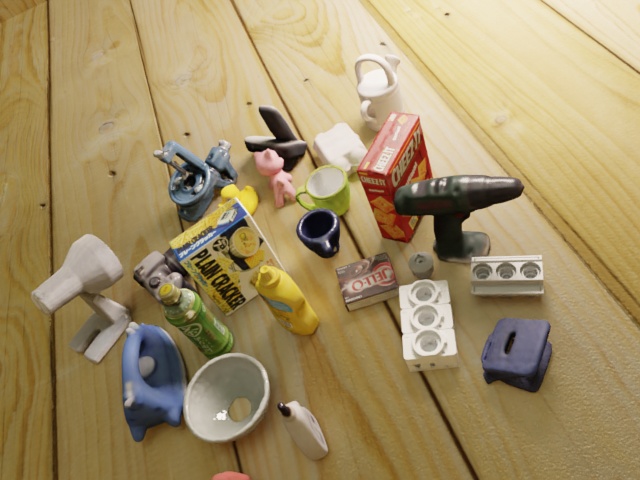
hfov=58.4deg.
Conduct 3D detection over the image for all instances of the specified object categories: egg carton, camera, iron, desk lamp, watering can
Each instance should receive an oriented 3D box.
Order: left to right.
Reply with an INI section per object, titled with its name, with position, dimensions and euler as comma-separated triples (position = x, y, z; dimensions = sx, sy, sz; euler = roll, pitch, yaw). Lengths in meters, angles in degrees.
[desk lamp]
position = -0.492, 0.121, 1.215
dimensions = 0.117, 0.214, 0.203
euler = 18, 62, 31
[iron]
position = -0.342, 0.245, 1.112
dimensions = 0.118, 0.142, 0.258
euler = -23, 50, 3
[camera]
position = -0.329, 0.068, 1.268
dimensions = 0.142, 0.101, 0.137
euler = 31, 70, 36
[egg carton]
position = 0.051, -0.210, 1.356
dimensions = 0.107, 0.070, 0.150
euler = -29, 50, -2
[watering can]
position = 0.139, -0.366, 1.359
dimensions = 0.100, 0.194, 0.173
euler = -4, 53, 18

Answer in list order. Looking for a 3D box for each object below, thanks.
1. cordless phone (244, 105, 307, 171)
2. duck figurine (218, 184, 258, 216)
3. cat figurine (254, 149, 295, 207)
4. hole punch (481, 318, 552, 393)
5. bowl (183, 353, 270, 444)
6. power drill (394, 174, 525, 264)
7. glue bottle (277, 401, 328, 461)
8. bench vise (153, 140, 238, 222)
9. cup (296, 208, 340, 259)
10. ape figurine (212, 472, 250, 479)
[cordless phone]
position = -0.124, -0.264, 1.387
dimensions = 0.147, 0.185, 0.094
euler = 9, 58, 26
[duck figurine]
position = -0.199, -0.096, 1.353
dimensions = 0.077, 0.086, 0.105
euler = 26, 67, 34
[cat figurine]
position = -0.108, -0.159, 1.346
dimensions = 0.067, 0.118, 0.127
euler = -27, 50, 0
[hole punch]
position = 0.320, 0.183, 0.941
dimensions = 0.100, 0.091, 0.109
euler = 13, 60, 29
[bowl]
position = -0.159, 0.297, 1.047
dimensions = 0.167, 0.075, 0.167
euler = -10, 52, 13
[power drill]
position = 0.259, -0.044, 1.059
dimensions = 0.229, 0.209, 0.075
euler = 3, 56, 23
[glue bottle]
position = -0.035, 0.299, 0.933
dimensions = 0.037, 0.173, 0.078
euler = -26, 50, 1
[bench vise]
position = -0.305, -0.177, 1.367
dimensions = 0.121, 0.220, 0.207
euler = 5, 56, 24
[cup]
position = 0.011, 0.004, 1.191
dimensions = 0.091, 0.095, 0.117
euler = -26, 50, 1
[ape figurine]
position = -0.153, 0.414, 0.944
dimensions = 0.078, 0.092, 0.076
euler = -33, 50, -5
